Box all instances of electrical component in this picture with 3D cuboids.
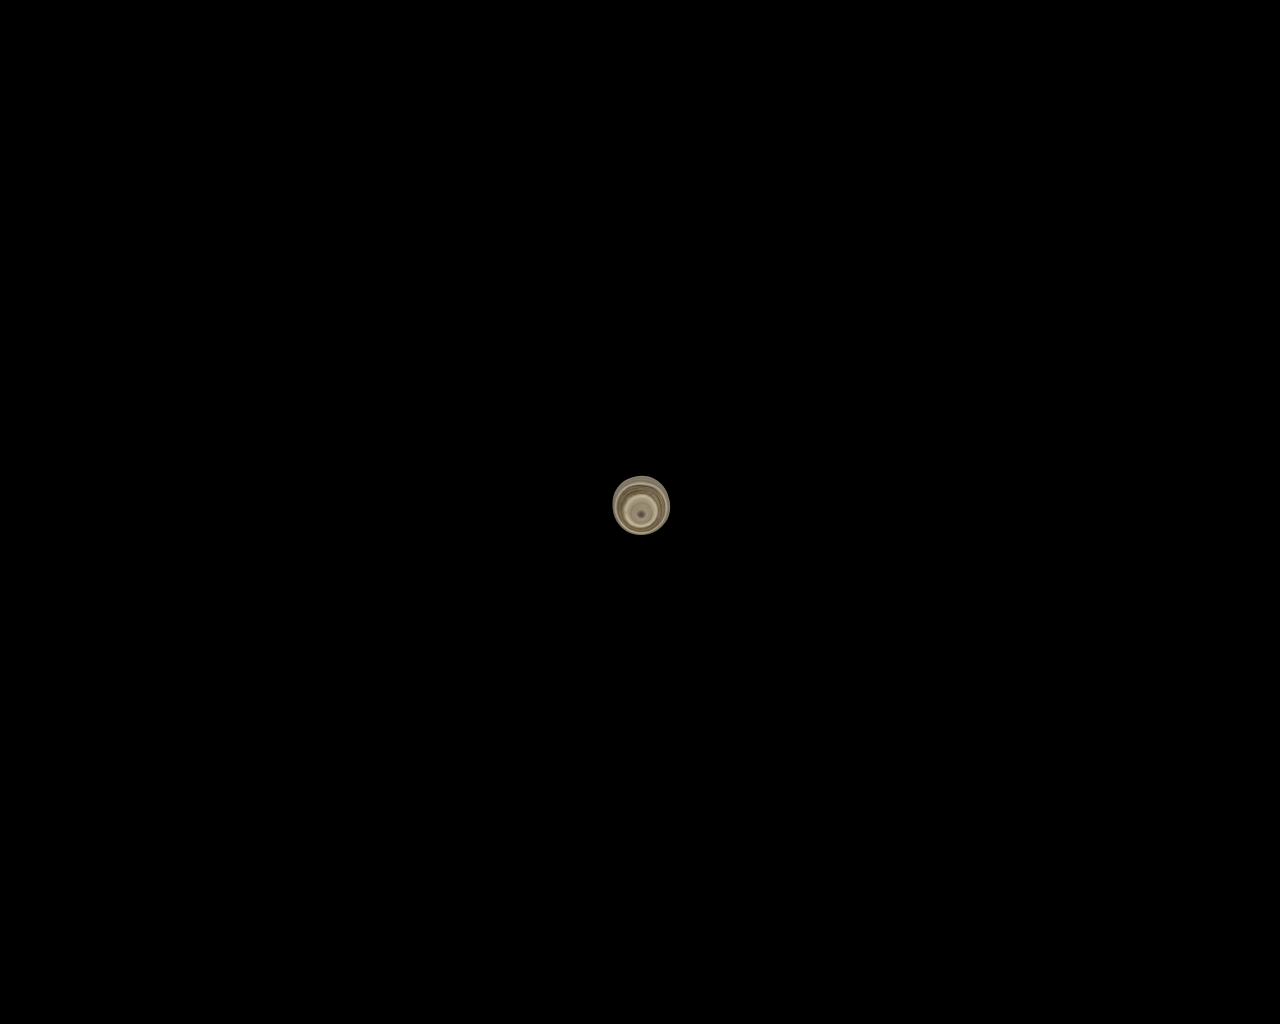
[{"bbox_3d":[0.001,-0.003,0.650,0.035,0.035,0.061,0,8,0],"label":"electrical component"}]
